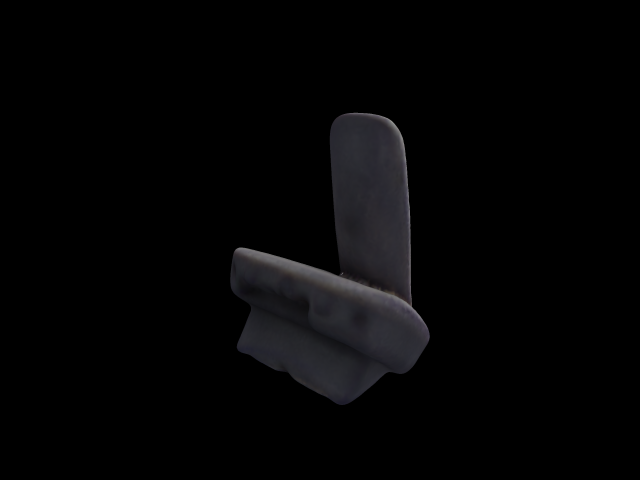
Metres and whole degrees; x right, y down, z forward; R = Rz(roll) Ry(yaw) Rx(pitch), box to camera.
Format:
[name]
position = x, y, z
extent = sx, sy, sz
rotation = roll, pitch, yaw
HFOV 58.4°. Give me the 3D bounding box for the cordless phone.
[cordless phone]
position = 0.004, 0.001, 0.400
extent = 0.147, 0.185, 0.094
rotation = 14, 24, 34
